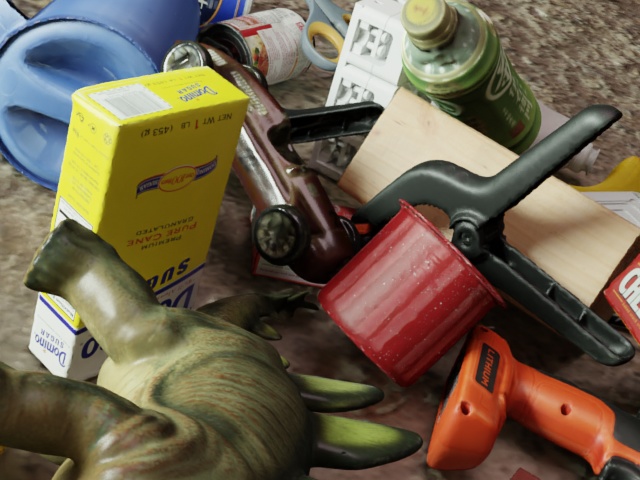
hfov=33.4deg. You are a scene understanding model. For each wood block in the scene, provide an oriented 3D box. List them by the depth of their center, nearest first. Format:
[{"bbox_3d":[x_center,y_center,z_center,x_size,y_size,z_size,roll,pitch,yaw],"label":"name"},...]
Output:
[{"bbox_3d":[0.127,-0.015,0.785,0.206,0.090,0.090,35,3,24],"label":"wood block"}]

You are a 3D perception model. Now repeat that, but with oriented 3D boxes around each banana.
[{"bbox_3d":[0.240,-0.043,0.945,0.197,0.037,0.069,-4,76,-42],"label":"banana"}]

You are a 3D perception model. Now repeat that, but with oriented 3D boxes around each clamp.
[{"bbox_3d":[0.111,0.004,0.704,0.210,0.164,0.036,-4,12,39],"label":"clamp"},{"bbox_3d":[-0.045,-0.076,0.828,0.172,0.039,0.120,5,33,27],"label":"clamp"}]

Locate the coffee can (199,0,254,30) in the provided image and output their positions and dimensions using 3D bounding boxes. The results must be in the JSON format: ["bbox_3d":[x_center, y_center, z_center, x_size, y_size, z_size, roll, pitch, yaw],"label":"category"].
[{"bbox_3d":[-0.135,-0.254,1.029,0.140,0.103,0.103,11,33,-11],"label":"coffee can"}]

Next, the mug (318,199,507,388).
[{"bbox_3d":[0.050,0.033,0.668,0.093,0.081,0.117,45,1,-20],"label":"mug"}]

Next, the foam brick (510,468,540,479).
[{"bbox_3d":[0.118,0.170,0.561,0.078,0.053,0.051,32,34,21],"label":"foam brick"}]

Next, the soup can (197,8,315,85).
[{"bbox_3d":[-0.059,-0.173,0.977,0.069,0.069,0.102,33,34,22],"label":"soup can"}]

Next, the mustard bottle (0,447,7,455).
[{"bbox_3d":[-0.221,0.111,0.471,0.096,0.058,0.191,27,33,4],"label":"mustard bottle"}]

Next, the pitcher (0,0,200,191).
[{"bbox_3d":[-0.168,-0.152,0.828,0.145,0.149,0.242,6,29,-1],"label":"pitcher"}]

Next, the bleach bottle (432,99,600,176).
[{"bbox_3d":[0.150,-0.133,1.029,0.251,0.068,0.102,27,37,10],"label":"bleach bottle"}]

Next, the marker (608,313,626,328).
[{"bbox_3d":[0.232,0.059,0.821,0.121,0.020,0.020,13,32,-9],"label":"marker"}]

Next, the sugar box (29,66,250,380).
[{"bbox_3d":[-0.103,-0.006,0.598,0.048,0.176,0.093,37,37,30],"label":"sugar box"}]

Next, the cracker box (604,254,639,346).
[{"bbox_3d":[0.303,0.099,0.687,0.213,0.072,0.164,25,25,-31],"label":"cracker box"}]

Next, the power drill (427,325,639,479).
[{"bbox_3d":[0.161,0.134,0.636,0.187,0.057,0.184,23,28,2],"label":"power drill"}]

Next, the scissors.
[{"bbox_3d":[-0.015,-0.220,0.991,0.202,0.016,0.096,45,47,16],"label":"scissors"}]

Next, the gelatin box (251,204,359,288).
[{"bbox_3d":[-0.005,0.001,0.776,0.089,0.030,0.073,11,33,-11],"label":"gelatin box"}]
